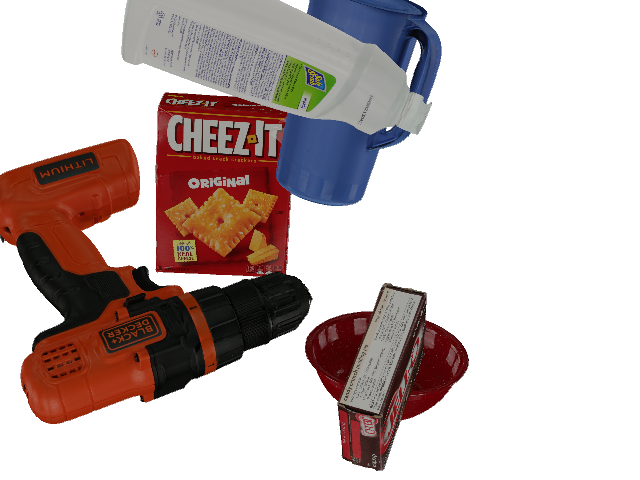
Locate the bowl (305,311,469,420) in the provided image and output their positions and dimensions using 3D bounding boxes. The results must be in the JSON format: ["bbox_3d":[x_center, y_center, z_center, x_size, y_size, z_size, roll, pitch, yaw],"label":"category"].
[{"bbox_3d":[0.064,0.132,1.061,0.162,0.055,0.162,3,25,-1],"label":"bowl"}]

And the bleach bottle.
[{"bbox_3d":[-0.033,-0.144,0.865,0.251,0.068,0.103,23,-32,-1],"label":"bleach bottle"}]

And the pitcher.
[{"bbox_3d":[0.035,-0.163,1.214,0.145,0.243,0.149,10,22,-11],"label":"pitcher"}]

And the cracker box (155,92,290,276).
[{"bbox_3d":[-0.116,-0.064,1.301,0.164,0.214,0.072,3,22,-2],"label":"cracker box"}]

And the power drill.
[{"bbox_3d":[-0.121,0.016,0.690,0.184,0.057,0.188,-18,50,-22],"label":"power drill"}]

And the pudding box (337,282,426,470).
[{"bbox_3d":[0.048,0.103,0.804,0.039,0.113,0.090,13,-34,12],"label":"pudding box"}]
